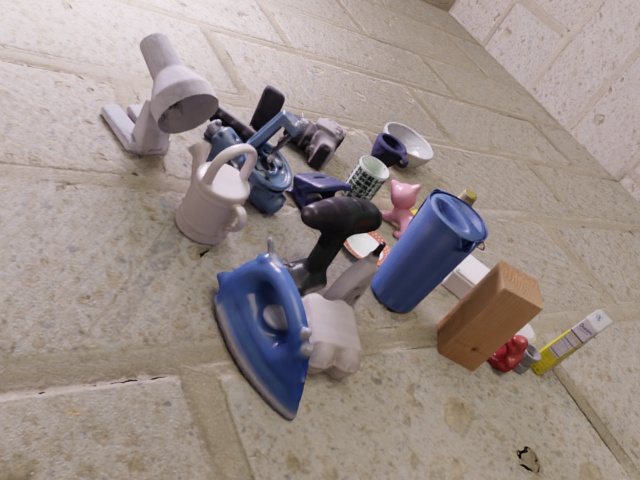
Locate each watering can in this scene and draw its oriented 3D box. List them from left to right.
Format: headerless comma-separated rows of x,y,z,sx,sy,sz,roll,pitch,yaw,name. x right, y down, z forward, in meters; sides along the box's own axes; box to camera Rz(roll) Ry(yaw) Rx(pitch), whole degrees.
-0.178,-0.096,0.997,0.173,0.194,0.101,38,35,5,watering can

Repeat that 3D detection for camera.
-0.012,-0.265,1.420,0.137,0.100,0.143,32,34,-4,camera

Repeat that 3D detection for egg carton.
0.011,0.159,0.962,0.107,0.069,0.150,17,39,-25,egg carton

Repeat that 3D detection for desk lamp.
-0.301,-0.260,1.071,0.118,0.213,0.203,-16,59,-49,desk lamp

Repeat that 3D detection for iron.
-0.063,0.127,0.875,0.119,0.141,0.257,0,47,-40,iron

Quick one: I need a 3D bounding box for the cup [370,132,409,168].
0.179,-0.215,1.528,0.092,0.095,0.117,-10,54,-46,cup

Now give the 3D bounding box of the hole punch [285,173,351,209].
-0.003,-0.115,1.258,0.109,0.091,0.101,-7,52,-44,hole punch

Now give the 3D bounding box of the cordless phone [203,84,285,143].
-0.157,-0.274,1.234,0.147,0.185,0.094,35,34,-1,cordless phone

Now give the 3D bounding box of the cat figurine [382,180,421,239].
0.206,-0.080,1.369,0.067,0.117,0.127,-3,50,-42,cat figurine

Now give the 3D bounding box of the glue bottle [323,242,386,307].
0.071,0.064,1.035,0.078,0.173,0.037,-9,53,-45,glue bottle

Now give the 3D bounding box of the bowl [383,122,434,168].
0.241,-0.261,1.652,0.168,0.074,0.167,23,36,-18,bowl

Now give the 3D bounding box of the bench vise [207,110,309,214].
-0.126,-0.178,1.115,0.208,0.219,0.121,28,35,-11,bench vise

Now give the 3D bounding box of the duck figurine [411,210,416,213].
0.272,-0.064,1.433,0.077,0.086,0.105,39,35,6,duck figurine

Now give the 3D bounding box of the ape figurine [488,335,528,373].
0.390,0.228,1.181,0.076,0.092,0.078,27,35,-11,ape figurine

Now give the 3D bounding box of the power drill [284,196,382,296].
0.009,0.004,1.023,0.230,0.208,0.075,-17,60,-49,power drill
